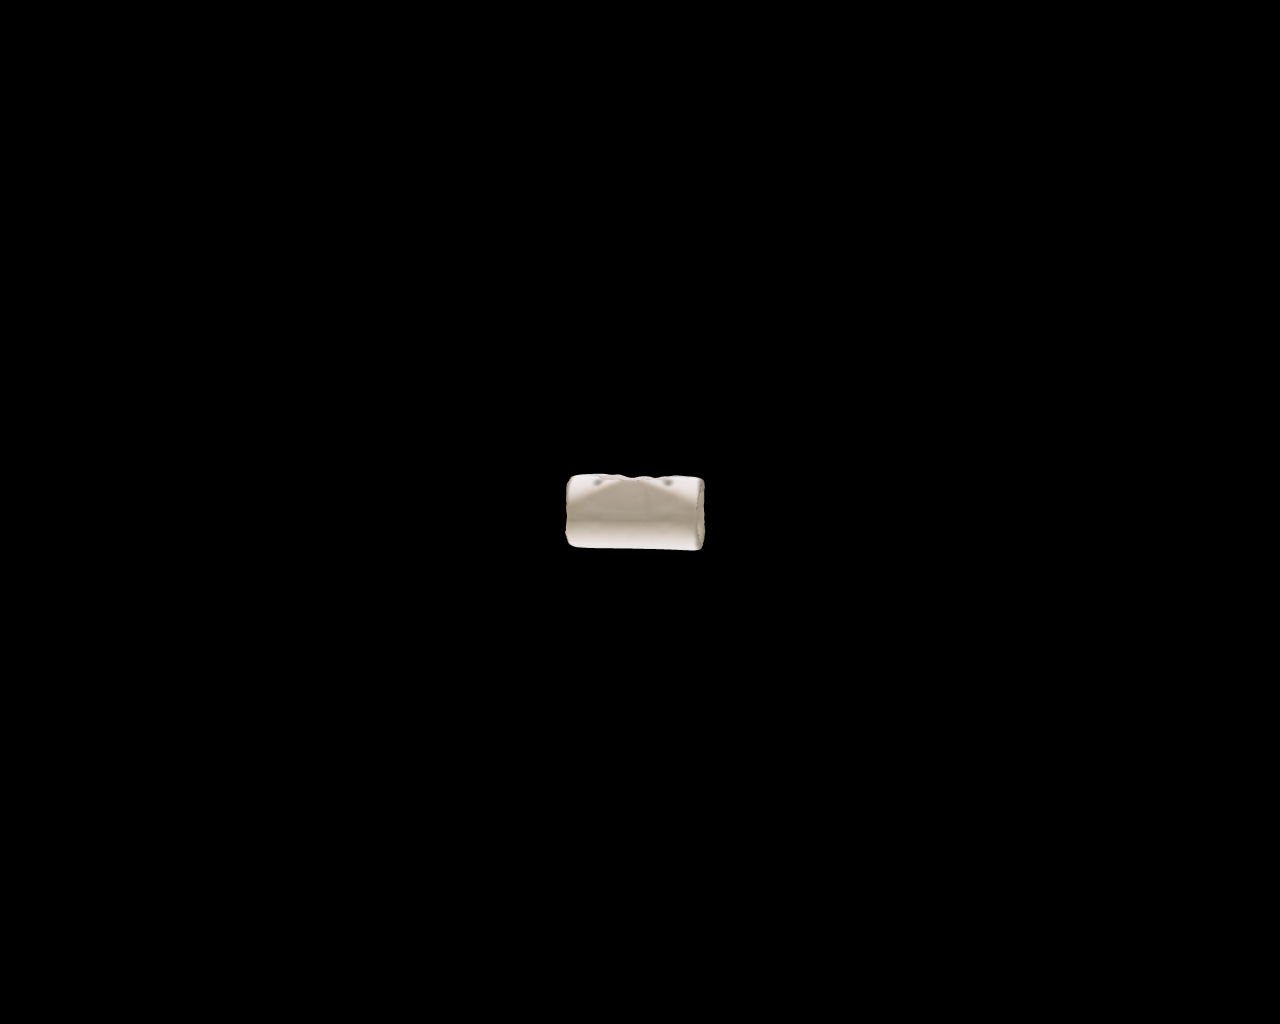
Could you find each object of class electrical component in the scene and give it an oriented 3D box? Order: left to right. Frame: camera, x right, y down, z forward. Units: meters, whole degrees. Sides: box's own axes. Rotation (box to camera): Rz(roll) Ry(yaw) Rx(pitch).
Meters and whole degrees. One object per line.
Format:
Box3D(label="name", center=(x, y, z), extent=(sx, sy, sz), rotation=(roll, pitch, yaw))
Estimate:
Box3D(label="electrical component", center=(0.001, -0.003, 0.650), extent=(0.077, 0.044, 0.079), rotation=(1, 8, 9))
